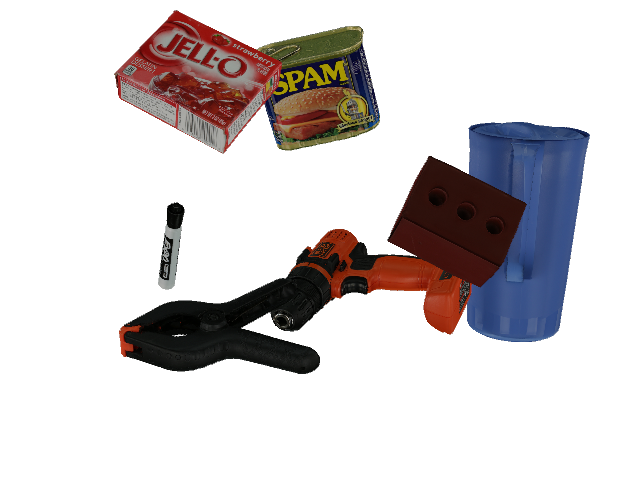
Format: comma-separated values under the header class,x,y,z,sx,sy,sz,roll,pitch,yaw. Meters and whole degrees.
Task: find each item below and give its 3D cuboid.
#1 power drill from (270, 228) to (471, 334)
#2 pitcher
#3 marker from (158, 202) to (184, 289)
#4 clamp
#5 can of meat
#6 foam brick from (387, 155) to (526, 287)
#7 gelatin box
class,x,y,z,sx,sy,sz,roll,pitch,yaw
power drill,0.057,0.049,1.126,0.188,0.057,0.184,9,31,19
pitcher,0.226,-0.010,1.212,0.149,0.243,0.145,-7,17,-33
marker,-0.164,0.006,1.171,0.020,0.121,0.020,8,42,-7
clamp,-0.088,0.074,0.941,0.171,0.039,0.120,2,28,-5
can of meat,-0.003,-0.133,0.945,0.102,0.084,0.057,-10,30,11
foam brick,0.095,-0.012,0.745,0.078,0.053,0.051,26,-22,1
gelatin box,-0.083,-0.110,0.726,0.089,0.073,0.030,29,-32,11
